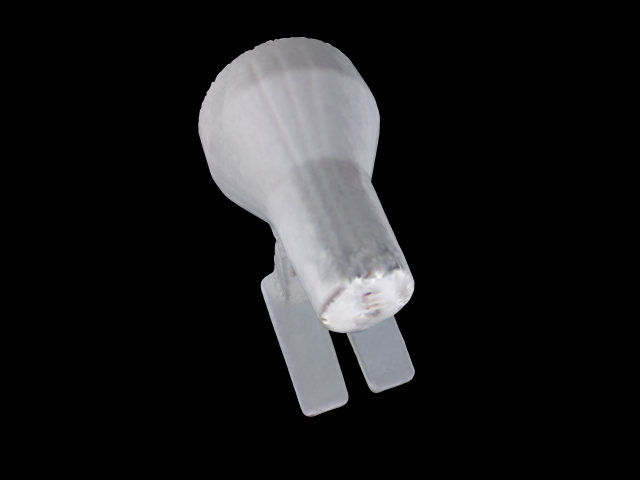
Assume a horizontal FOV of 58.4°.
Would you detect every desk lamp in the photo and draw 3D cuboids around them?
[{"bbox_3d":[0.004,0.001,0.400,0.118,0.213,0.203,-19,70,-7],"label":"desk lamp"}]
